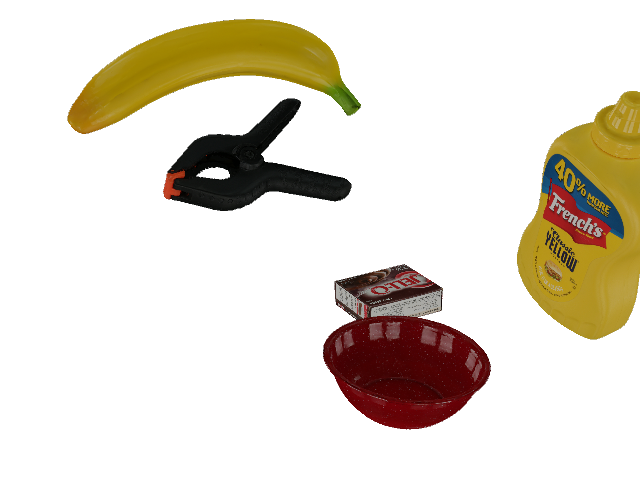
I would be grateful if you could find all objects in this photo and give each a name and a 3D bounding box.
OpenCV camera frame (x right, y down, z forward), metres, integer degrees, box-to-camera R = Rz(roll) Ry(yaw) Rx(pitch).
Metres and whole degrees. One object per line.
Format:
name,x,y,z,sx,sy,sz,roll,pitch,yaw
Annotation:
pudding box,0.087,0.072,1.375,0.113,0.039,0.090,-15,25,-25
clamp,-0.066,-0.078,0.987,0.171,0.120,0.039,-7,-38,-23
mustard bottle,0.192,-0.023,0.736,0.058,0.192,0.096,-20,52,-22
banana,-0.070,-0.112,0.704,0.197,0.069,0.037,-7,-20,-16
bowl,0.081,0.135,1.035,0.162,0.055,0.162,3,25,-2
